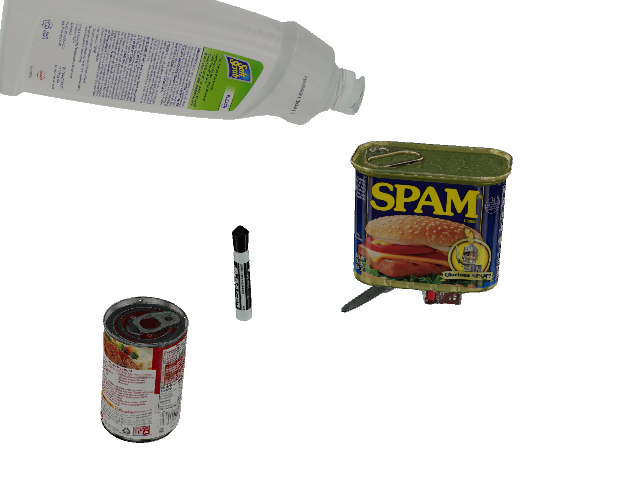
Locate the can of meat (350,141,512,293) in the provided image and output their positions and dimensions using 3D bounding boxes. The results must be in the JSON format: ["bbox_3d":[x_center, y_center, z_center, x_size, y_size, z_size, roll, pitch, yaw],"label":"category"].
[{"bbox_3d":[0.071,-0.015,0.699,0.102,0.084,0.057,5,24,11],"label":"can of meat"}]

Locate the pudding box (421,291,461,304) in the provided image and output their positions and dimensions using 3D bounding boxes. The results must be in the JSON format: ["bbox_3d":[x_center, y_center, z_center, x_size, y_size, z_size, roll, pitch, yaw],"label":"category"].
[{"bbox_3d":[0.112,-0.005,1.010,0.039,0.090,0.113,0,28,-3],"label":"pudding box"}]

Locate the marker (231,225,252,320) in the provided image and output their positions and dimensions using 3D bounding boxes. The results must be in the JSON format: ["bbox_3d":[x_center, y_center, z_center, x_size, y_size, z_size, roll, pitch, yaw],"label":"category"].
[{"bbox_3d":[-0.088,0.037,1.204,0.020,0.121,0.020,0,32,0],"label":"marker"}]

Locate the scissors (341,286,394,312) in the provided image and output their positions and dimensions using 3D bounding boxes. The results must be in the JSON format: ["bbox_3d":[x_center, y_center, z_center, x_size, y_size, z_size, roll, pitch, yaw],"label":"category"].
[{"bbox_3d":[0.070,0.040,1.287,0.201,0.016,0.096,-10,42,-42],"label":"scissors"}]

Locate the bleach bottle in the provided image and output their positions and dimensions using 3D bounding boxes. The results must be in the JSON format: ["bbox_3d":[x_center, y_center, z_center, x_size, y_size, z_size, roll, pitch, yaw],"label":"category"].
[{"bbox_3d":[-0.094,-0.125,0.754,0.250,0.068,0.103,12,-40,-12],"label":"bleach bottle"}]

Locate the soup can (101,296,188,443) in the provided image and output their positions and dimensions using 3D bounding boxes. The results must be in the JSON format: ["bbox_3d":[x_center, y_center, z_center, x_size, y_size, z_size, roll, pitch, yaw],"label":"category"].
[{"bbox_3d":[-0.146,0.107,0.880,0.068,0.102,0.068,6,30,-4],"label":"soup can"}]
